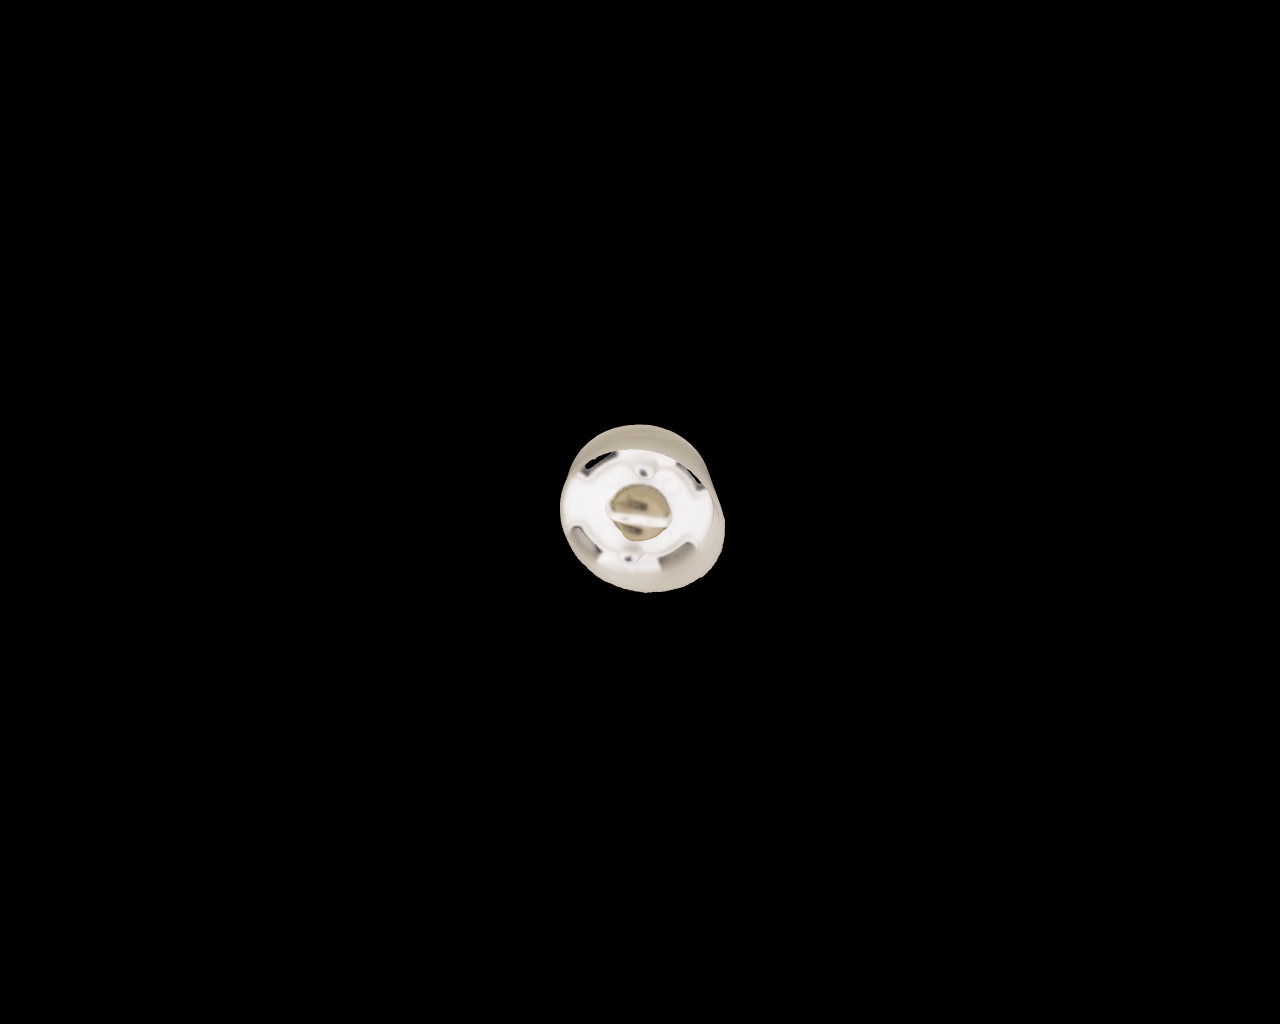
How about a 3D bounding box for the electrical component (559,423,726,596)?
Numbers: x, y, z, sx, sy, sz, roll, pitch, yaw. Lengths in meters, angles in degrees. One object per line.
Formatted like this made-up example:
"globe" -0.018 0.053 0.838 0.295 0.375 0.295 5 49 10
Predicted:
"electrical component" 0.001 -0.003 0.650 0.099 0.099 0.064 0 30 0
